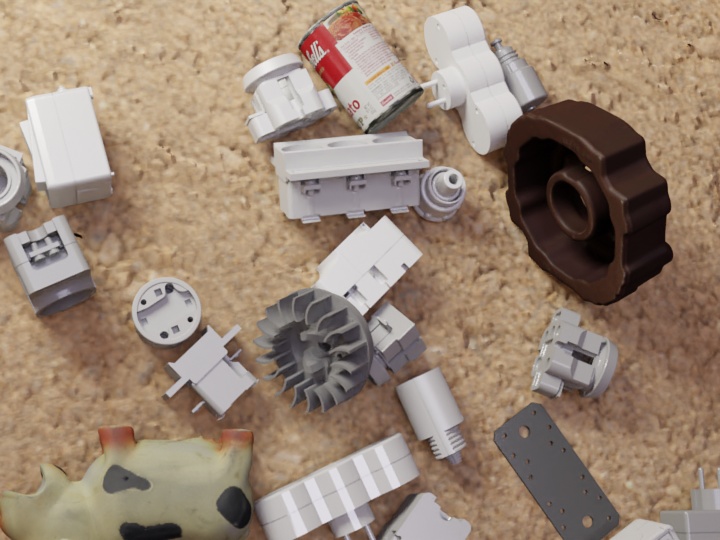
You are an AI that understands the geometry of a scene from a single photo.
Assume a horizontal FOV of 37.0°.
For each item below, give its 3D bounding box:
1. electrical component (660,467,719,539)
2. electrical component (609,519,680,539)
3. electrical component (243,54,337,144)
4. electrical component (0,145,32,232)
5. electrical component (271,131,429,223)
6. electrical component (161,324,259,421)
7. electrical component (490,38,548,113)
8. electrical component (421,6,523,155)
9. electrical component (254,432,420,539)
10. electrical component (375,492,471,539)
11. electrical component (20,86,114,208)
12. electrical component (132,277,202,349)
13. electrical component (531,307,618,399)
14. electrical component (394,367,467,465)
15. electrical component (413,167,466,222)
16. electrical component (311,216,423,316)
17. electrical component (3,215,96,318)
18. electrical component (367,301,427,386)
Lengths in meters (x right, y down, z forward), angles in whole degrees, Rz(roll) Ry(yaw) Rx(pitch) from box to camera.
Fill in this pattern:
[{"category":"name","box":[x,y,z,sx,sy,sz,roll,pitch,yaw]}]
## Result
[{"category":"electrical component","box":[0.316,0.214,0.962,0.083,0.047,0.075,2,77,-13]},{"category":"electrical component","box":[0.253,0.272,0.930,0.062,0.061,0.096,-31,94,-18]},{"category":"electrical component","box":[-0.068,-0.153,0.948,0.078,0.058,0.057,-25,87,-17]},{"category":"electrical component","box":[-0.300,-0.067,0.873,0.058,0.057,0.078,21,74,-8]},{"category":"electrical component","box":[-0.010,-0.081,0.939,0.121,0.078,0.063,-7,108,-15]},{"category":"electrical component","box":[-0.123,0.086,0.889,0.064,0.042,0.081,46,72,-4]},{"category":"electrical component","box":[0.146,-0.182,1.014,0.040,0.040,0.078,-24,84,-17]},{"category":"electrical component","box":[0.090,-0.170,0.992,0.074,0.052,0.138,-21,83,-17]},{"category":"electrical component","box":[-0.011,0.196,0.885,0.138,0.052,0.073,-23,84,-17]},{"category":"electrical component","box":[0.041,0.233,0.887,0.050,0.056,0.089,38,72,-3]},{"category":"electrical component","box":[-0.246,-0.106,0.893,0.061,0.062,0.096,-14,81,-17]},{"category":"electrical component","box":[-0.161,0.038,0.887,0.055,0.047,0.055,3,77,-13]},{"category":"electrical component","box":[0.192,0.080,0.958,0.057,0.058,0.078,22,74,-5]},{"category":"electrical component","box":[0.066,0.128,0.923,0.043,0.043,0.081,-23,84,-17]},{"category":"electrical component","box":[0.074,-0.072,0.961,0.048,0.062,0.048,3,77,-13]},{"category":"electrical component","box":[0.000,0.000,0.933,0.055,0.050,0.089,46,72,-2]},{"category":"electrical component","box":[-0.245,0.001,0.853,0.050,0.089,0.055,-25,84,-17]},{"category":"electrical component","box":[0.021,0.066,0.922,0.055,0.066,0.048,-43,55,-11]}]
